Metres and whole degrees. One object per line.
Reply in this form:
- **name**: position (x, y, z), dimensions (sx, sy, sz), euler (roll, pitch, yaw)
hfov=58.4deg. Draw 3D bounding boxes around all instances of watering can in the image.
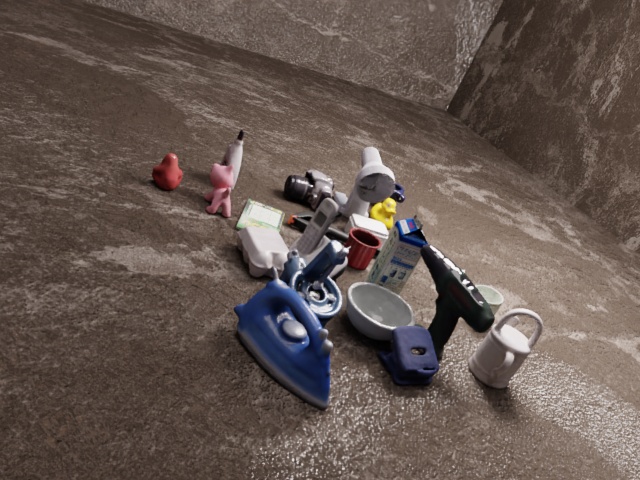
- **watering can**: position (0.428, 0.232, 1.308), dimensions (0.101, 0.194, 0.172), euler (18, 27, -15)

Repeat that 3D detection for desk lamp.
- **desk lamp**: position (0.135, -0.168, 1.764), dimensions (0.118, 0.213, 0.203), euler (15, 28, -20)

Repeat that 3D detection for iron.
- **iron**: position (-0.044, 0.174, 1.063), dimensions (0.119, 0.141, 0.257), euler (-7, 41, -47)

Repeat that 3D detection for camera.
- **camera**: position (-0.036, -0.168, 1.743), dimensions (0.137, 0.101, 0.143), euler (14, 28, -21)

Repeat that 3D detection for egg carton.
- **egg carton**: position (-0.131, 0.027, 1.338), dimensions (0.107, 0.069, 0.150), euler (7, 32, -33)

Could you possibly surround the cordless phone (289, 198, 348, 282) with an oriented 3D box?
- **cordless phone**: position (0.013, 0.005, 1.373), dimensions (0.147, 0.185, 0.094), euler (41, 30, 29)

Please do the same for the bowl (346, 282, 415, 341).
- **bowl**: position (0.125, 0.173, 1.287), dimensions (0.168, 0.074, 0.167), euler (20, 27, -10)

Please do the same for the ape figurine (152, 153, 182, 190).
- **ape figurine**: position (-0.388, -0.181, 1.471), dimensions (0.078, 0.092, 0.076), euler (13, 29, -23)

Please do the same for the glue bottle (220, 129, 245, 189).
- **glue bottle**: position (-0.242, -0.229, 1.594), dimensions (0.037, 0.173, 0.078), euler (5, 33, -35)

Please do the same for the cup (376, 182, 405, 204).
- **cup**: position (0.234, -0.140, 1.933), dimensions (0.092, 0.095, 0.117), euler (-1, 37, -42)

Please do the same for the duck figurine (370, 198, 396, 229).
- **duck figurine**: position (0.211, -0.096, 1.842), dimensions (0.078, 0.086, 0.104), euler (11, 30, -27)

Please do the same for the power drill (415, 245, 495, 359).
- **power drill**: position (0.275, 0.153, 1.303), dimensions (0.076, 0.208, 0.229), euler (-8, 41, -48)

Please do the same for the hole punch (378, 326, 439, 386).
- **hole punch**: position (0.196, 0.243, 1.203), dimensions (0.109, 0.091, 0.100), euler (7, 32, -33)

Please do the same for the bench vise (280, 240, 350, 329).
- **bench vise**: position (-0.024, 0.072, 1.178), dimensions (0.122, 0.219, 0.206), euler (-6, 40, -46)

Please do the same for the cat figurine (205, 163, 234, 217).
- **cat figurine**: position (-0.253, -0.141, 1.485), dimensions (0.067, 0.117, 0.127), euler (11, 30, -26)
